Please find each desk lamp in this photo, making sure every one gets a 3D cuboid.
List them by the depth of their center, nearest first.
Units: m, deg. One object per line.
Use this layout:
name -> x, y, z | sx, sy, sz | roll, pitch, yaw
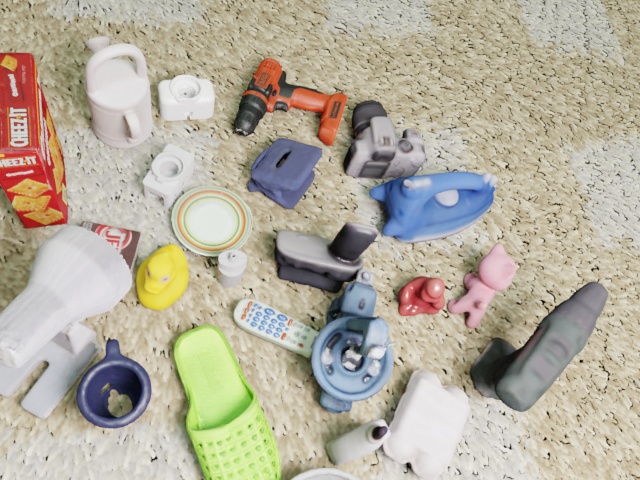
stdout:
desk lamp -> -0.341, 0.107, 0.738 | 0.118, 0.213, 0.203 | 30, 62, 1

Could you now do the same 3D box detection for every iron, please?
iron -> 0.228, -0.082, 1.019 | 0.259, 0.141, 0.118 | -10, 68, -19

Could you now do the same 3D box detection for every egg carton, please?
egg carton -> 0.162, 0.279, 0.872 | 0.107, 0.069, 0.150 | 30, 62, 1

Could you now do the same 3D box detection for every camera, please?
camera -> 0.117, -0.194, 1.066 | 0.143, 0.100, 0.137 | 0, 65, -15

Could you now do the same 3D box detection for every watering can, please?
watering can -> -0.329, -0.247, 0.920 | 0.173, 0.194, 0.101 | 41, 62, 7

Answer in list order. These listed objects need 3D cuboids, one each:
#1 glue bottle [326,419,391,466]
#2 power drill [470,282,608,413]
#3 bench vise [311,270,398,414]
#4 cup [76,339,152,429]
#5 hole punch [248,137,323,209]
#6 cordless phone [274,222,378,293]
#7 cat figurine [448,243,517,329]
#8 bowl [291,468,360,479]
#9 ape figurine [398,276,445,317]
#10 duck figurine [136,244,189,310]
glue bottle -> 0.063, 0.273, 0.789 | 0.078, 0.173, 0.037 | -23, 73, -23
power drill -> 0.327, 0.173, 0.887 | 0.075, 0.208, 0.230 | 42, 62, 7
bench vise -> 0.047, 0.130, 0.826 | 0.122, 0.219, 0.207 | -1, 66, -15
cup -> -0.276, 0.201, 0.778 | 0.092, 0.095, 0.117 | -6, 67, -17
hole punch -> -0.062, -0.124, 0.991 | 0.101, 0.091, 0.109 | 31, 62, 1
cordless phone -> 0.008, 0.003, 0.896 | 0.148, 0.185, 0.094 | 11, 63, -9
cat figurine -> 0.287, 0.074, 0.974 | 0.067, 0.117, 0.128 | 34, 62, 3
bowl -> 0.001, 0.397, 0.770 | 0.167, 0.074, 0.167 | 6, 64, -12
ape figurine -> 0.177, 0.089, 0.952 | 0.078, 0.092, 0.076 | 32, 62, 2
duck figurine -> -0.238, 0.046, 0.867 | 0.077, 0.086, 0.104 | 20, 62, -5
